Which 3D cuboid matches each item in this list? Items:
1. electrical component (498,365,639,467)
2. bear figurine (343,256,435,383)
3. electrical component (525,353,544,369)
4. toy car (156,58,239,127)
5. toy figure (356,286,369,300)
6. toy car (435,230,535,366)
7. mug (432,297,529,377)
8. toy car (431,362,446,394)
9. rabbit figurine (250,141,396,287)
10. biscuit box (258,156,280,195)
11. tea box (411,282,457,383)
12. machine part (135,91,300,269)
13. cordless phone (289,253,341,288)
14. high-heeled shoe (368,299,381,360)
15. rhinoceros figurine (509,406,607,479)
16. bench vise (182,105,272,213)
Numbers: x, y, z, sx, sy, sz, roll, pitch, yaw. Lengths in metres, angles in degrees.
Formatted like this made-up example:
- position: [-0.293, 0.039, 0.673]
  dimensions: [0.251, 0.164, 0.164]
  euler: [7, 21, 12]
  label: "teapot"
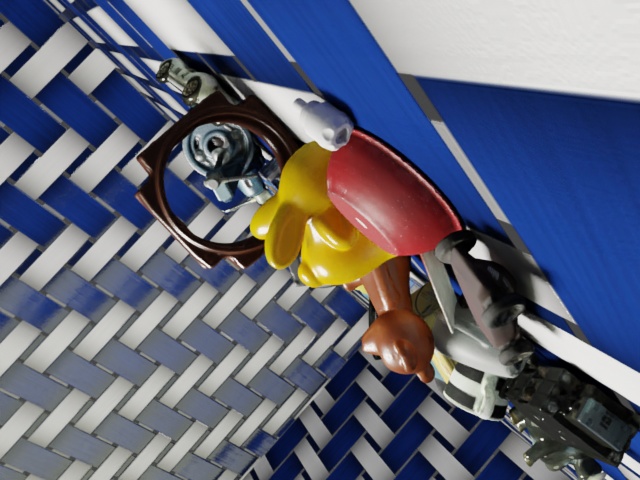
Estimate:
- position: [0.293, 0.200, 0.628]
  dimensions: [0.115, 0.058, 0.134]
  euler: [35, 168, -1]
  label: "electrical component"
- position: [0.079, 0.093, 0.714]
  dimensions: [0.120, 0.132, 0.196]
  euler: [35, -136, -55]
  label: "bear figurine"
- position: [0.264, 0.149, 0.725]
  dimensions: [0.063, 0.021, 0.094]
  euler: [44, 175, -27]
  label: "electrical component"
- position: [-0.190, -0.232, 0.826]
  dimensions: [0.073, 0.056, 0.202]
  euler: [38, -179, -45]
  label: "toy car"
- position: [0.104, 0.071, 1.023]
  dimensions: [0.180, 0.082, 0.089]
  euler: [49, 160, -19]
  label: "toy figure"
- position: [0.164, 0.057, 0.512]
  dimensions: [0.202, 0.053, 0.089]
  euler: [51, -169, -55]
  label: "toy car"
- position: [0.202, 0.121, 0.674]
  dimensions: [0.107, 0.081, 0.109]
  euler: [24, 165, 44]
  label: "mug"
- position: [0.228, 0.189, 0.949]
  dimensions: [0.161, 0.109, 0.103]
  euler: [53, -170, -17]
  label: "toy car"
- position: [-0.003, -0.034, 0.637]
  dimensions: [0.122, 0.162, 0.173]
  euler: [56, 170, 49]
  label: "rabbit figurine"
- position: [-0.049, -0.090, 0.905]
  dimensions: [0.059, 0.063, 0.202]
  euler: [43, 176, 7]
  label: "biscuit box"
- position: [0.201, 0.157, 0.825]
  dimensions: [0.169, 0.068, 0.098]
  euler: [57, 175, -16]
  label: "tea box"
- position: [-0.122, -0.076, 0.711]
  dimensions: [0.201, 0.201, 0.087]
  euler: [49, 168, -13]
  label: "machine part"
- position: [-0.001, -0.002, 0.901]
  dimensions: [0.184, 0.089, 0.146]
  euler: [-55, -51, -78]
  label: "cordless phone"
- position: [0.070, 0.073, 0.873]
  dimensions: [0.248, 0.145, 0.086]
  euler: [45, 175, -8]
  label: "high-heeled shoe"
- position: [0.336, 0.268, 0.760]
  dimensions: [0.190, 0.112, 0.073]
  euler: [58, -159, -17]
  label: "rhinoceros figurine"
- position: [-0.157, -0.125, 0.920]
  dimensions: [0.241, 0.129, 0.223]
  euler: [-96, -12, -60]
  label: "bench vise"
